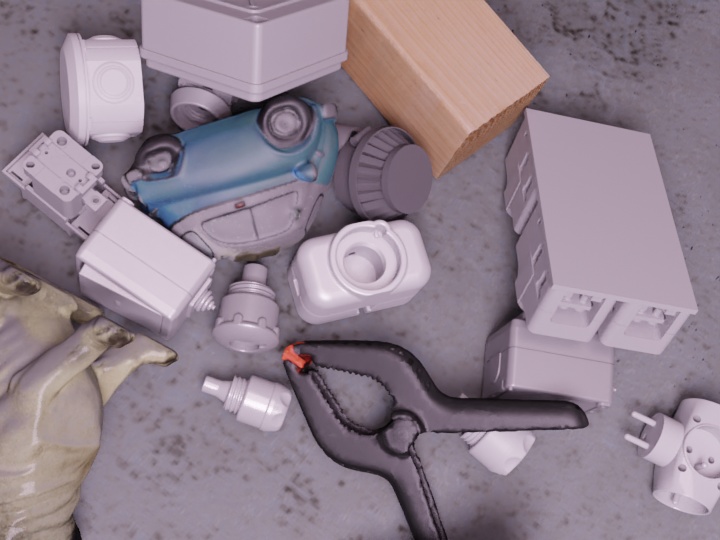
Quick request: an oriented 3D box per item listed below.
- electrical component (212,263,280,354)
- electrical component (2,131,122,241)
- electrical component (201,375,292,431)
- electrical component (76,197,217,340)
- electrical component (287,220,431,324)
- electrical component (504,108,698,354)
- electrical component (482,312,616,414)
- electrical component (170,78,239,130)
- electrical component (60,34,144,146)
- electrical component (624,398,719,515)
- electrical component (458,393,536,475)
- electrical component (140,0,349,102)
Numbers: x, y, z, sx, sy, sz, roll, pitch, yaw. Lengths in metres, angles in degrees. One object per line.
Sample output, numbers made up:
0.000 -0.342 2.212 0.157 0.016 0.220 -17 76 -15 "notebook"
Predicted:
-0.079 0.026 0.772 0.048 0.048 0.062 11 63 -10 "electrical component"
-0.208 -0.063 0.759 0.081 0.063 0.042 39 67 1 "electrical component"
-0.081 0.090 0.755 0.061 0.035 0.035 20 69 -4 "electrical component"
-0.147 0.007 0.751 0.096 0.061 0.061 34 68 -1 "electrical component"
0.000 0.000 0.790 0.095 0.059 0.053 -13 76 -17 "electrical component"
0.173 -0.030 0.808 0.105 0.060 0.186 10 46 -10 "electrical component"
0.146 0.072 0.800 0.096 0.061 0.061 10 70 -10 "electrical component"
-0.115 -0.135 0.815 0.066 0.048 0.055 20 61 -6 "electrical component"
-0.188 -0.130 0.778 0.051 0.080 0.080 -5 74 -20 "electrical component"
0.237 0.133 0.811 0.079 0.044 0.077 26 69 -4 "electrical component"
0.093 0.116 0.783 0.062 0.043 0.043 40 68 3 "electrical component"
-0.080 -0.169 0.757 0.109 0.056 0.109 22 34 27 "electrical component"
